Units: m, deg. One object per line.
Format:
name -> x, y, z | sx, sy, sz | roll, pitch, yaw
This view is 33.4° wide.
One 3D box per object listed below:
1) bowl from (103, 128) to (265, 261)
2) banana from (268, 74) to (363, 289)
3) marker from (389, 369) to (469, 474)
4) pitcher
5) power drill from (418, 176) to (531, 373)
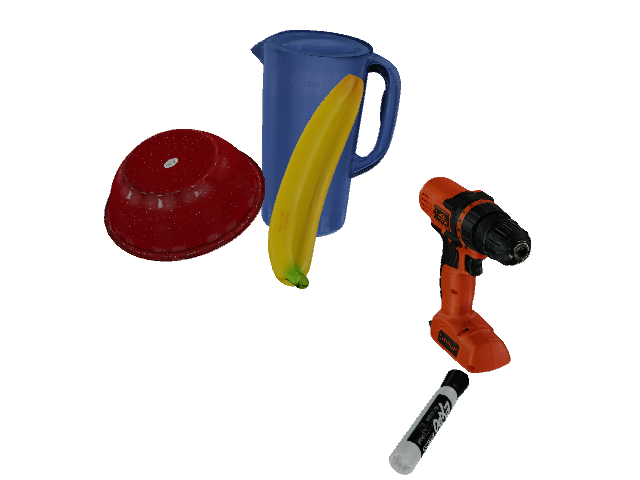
bowl -> -0.136, -0.056, 1.020 | 0.162, 0.162, 0.055 | 0, -42, 13
banana -> -0.006, -0.040, 0.845 | 0.037, 0.197, 0.070 | 31, -32, -32
marker -> 0.083, 0.131, 0.790 | 0.020, 0.020, 0.120 | 0, 24, 30
pitcher -> -0.002, -0.130, 1.317 | 0.144, 0.243, 0.149 | -9, 27, -29
power drill -> 0.163, 0.040, 1.121 | 0.057, 0.188, 0.185 | -11, 25, -17
